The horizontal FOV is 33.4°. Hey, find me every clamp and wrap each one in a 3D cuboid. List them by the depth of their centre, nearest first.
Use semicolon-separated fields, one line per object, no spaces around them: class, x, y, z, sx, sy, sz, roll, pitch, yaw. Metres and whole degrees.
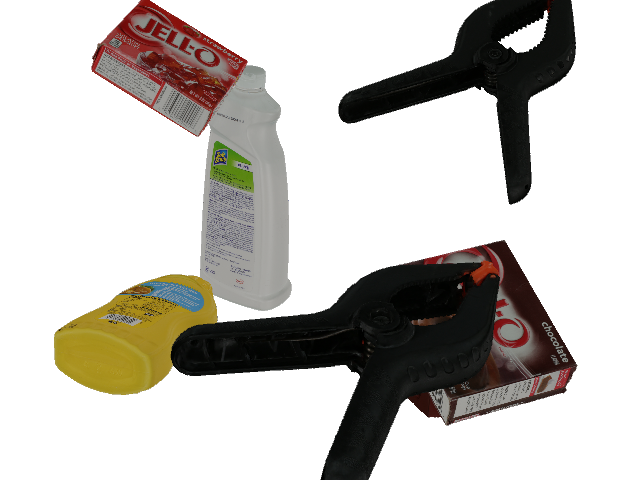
clamp;0.029;0.058;0.503;0.171;0.039;0.120;-20;47;-26
clamp;0.140;-0.124;0.821;0.165;0.209;0.036;37;-22;28

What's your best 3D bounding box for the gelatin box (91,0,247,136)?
gelatin box;-0.105;-0.123;0.745;0.089;0.030;0.073;32;41;-6

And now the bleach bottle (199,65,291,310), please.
bleach bottle;-0.073;-0.057;1.122;0.103;0.251;0.068;17;28;23

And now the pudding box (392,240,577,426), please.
pudding box;0.102;0.059;0.707;0.090;0.113;0.039;-14;-36;-13

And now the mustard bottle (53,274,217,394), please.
mustard bottle;-0.147;0.073;0.957;0.096;0.058;0.191;9;20;19

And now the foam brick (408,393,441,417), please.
foam brick;0.108;0.107;0.924;0.051;0.078;0.053;-3;17;-21
